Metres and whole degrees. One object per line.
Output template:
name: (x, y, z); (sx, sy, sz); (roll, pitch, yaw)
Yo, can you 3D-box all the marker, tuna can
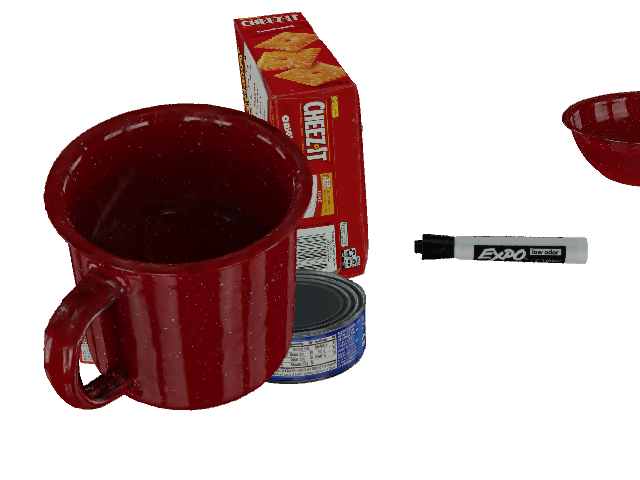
marker: (0.128, 0.006, 0.760); (0.121, 0.020, 0.020); (2, 0, 6)
tuna can: (-0.016, 0.049, 0.620); (0.086, 0.034, 0.086); (-2, 23, 1)

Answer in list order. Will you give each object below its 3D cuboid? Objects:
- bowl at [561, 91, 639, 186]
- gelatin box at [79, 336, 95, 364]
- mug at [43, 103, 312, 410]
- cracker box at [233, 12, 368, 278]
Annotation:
bowl: (0.303, -0.090, 0.974); (0.162, 0.055, 0.162); (-4, 23, 2)
gelatin box: (-0.152, 0.078, 0.904); (0.089, 0.030, 0.073); (3, 21, 10)
mug: (-0.056, 0.016, 0.390); (0.093, 0.081, 0.117); (22, 46, 20)
cracker box: (-0.018, -0.084, 0.894); (0.072, 0.164, 0.214); (-9, 28, -8)
